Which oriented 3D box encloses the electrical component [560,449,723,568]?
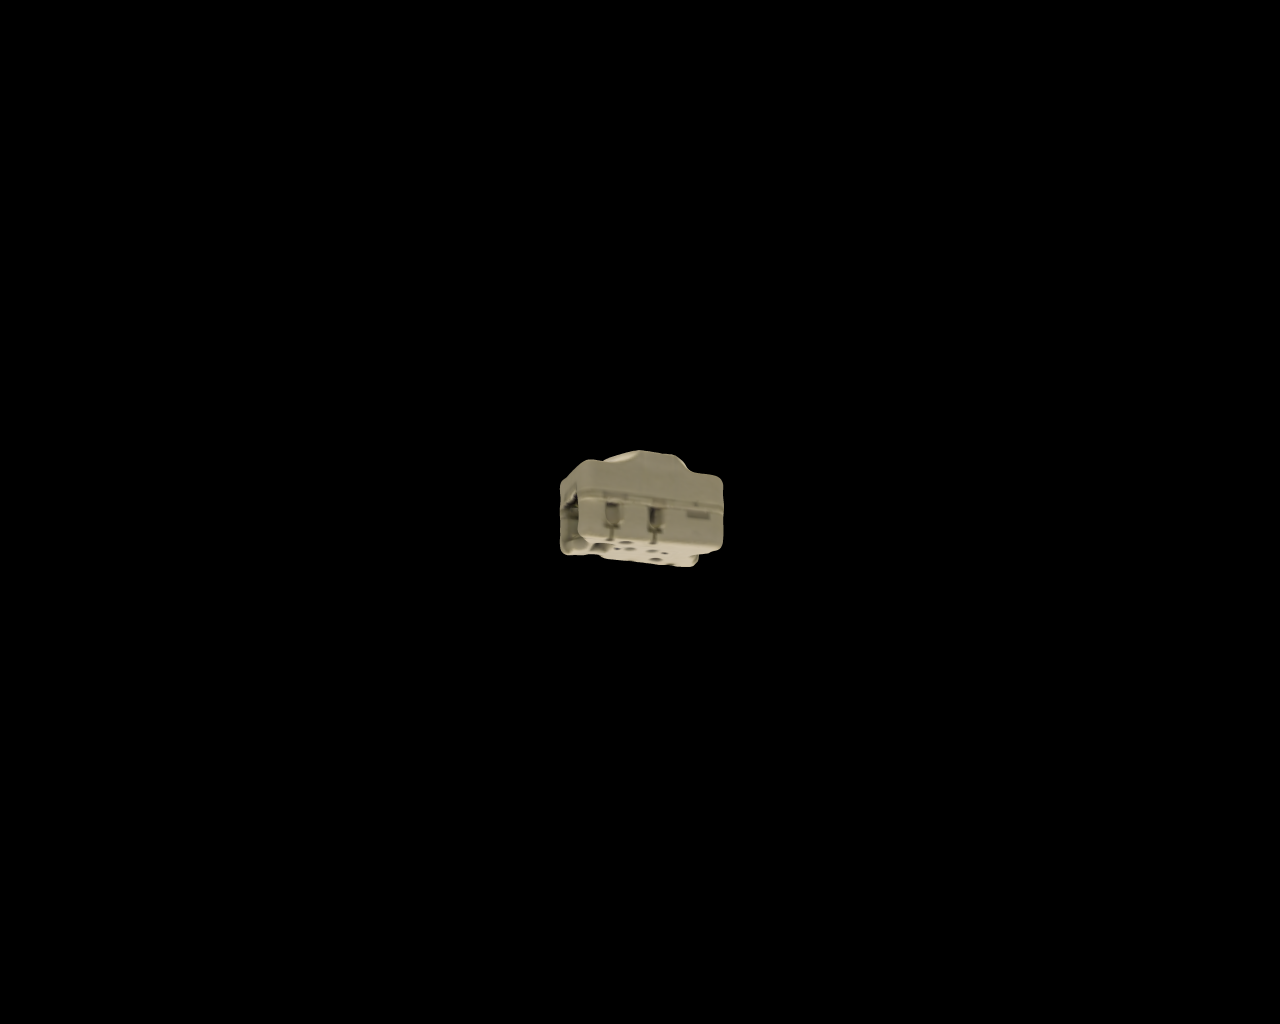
[{"bbox_3d":[0.001,-0.003,0.650,0.089,0.056,0.050,7,-19,-20],"label":"electrical component"}]
